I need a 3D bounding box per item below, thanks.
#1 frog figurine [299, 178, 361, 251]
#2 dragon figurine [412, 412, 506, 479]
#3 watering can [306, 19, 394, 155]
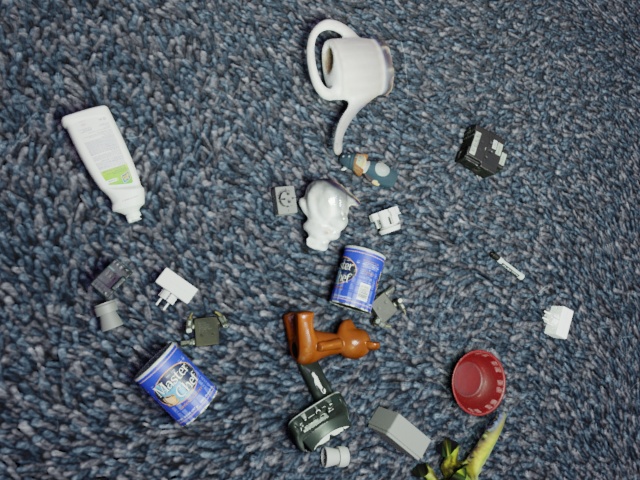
[{"bbox_3d":[0.004,-0.061,1.221,0.138,0.121,0.160,32,81,21],"label":"frog figurine"},{"bbox_3d":[0.352,0.634,1.266,0.414,0.123,0.239,-31,111,-19],"label":"dragon figurine"},{"bbox_3d":[0.084,-0.391,1.297,0.225,0.103,0.349,-10,85,-21],"label":"watering can"}]
